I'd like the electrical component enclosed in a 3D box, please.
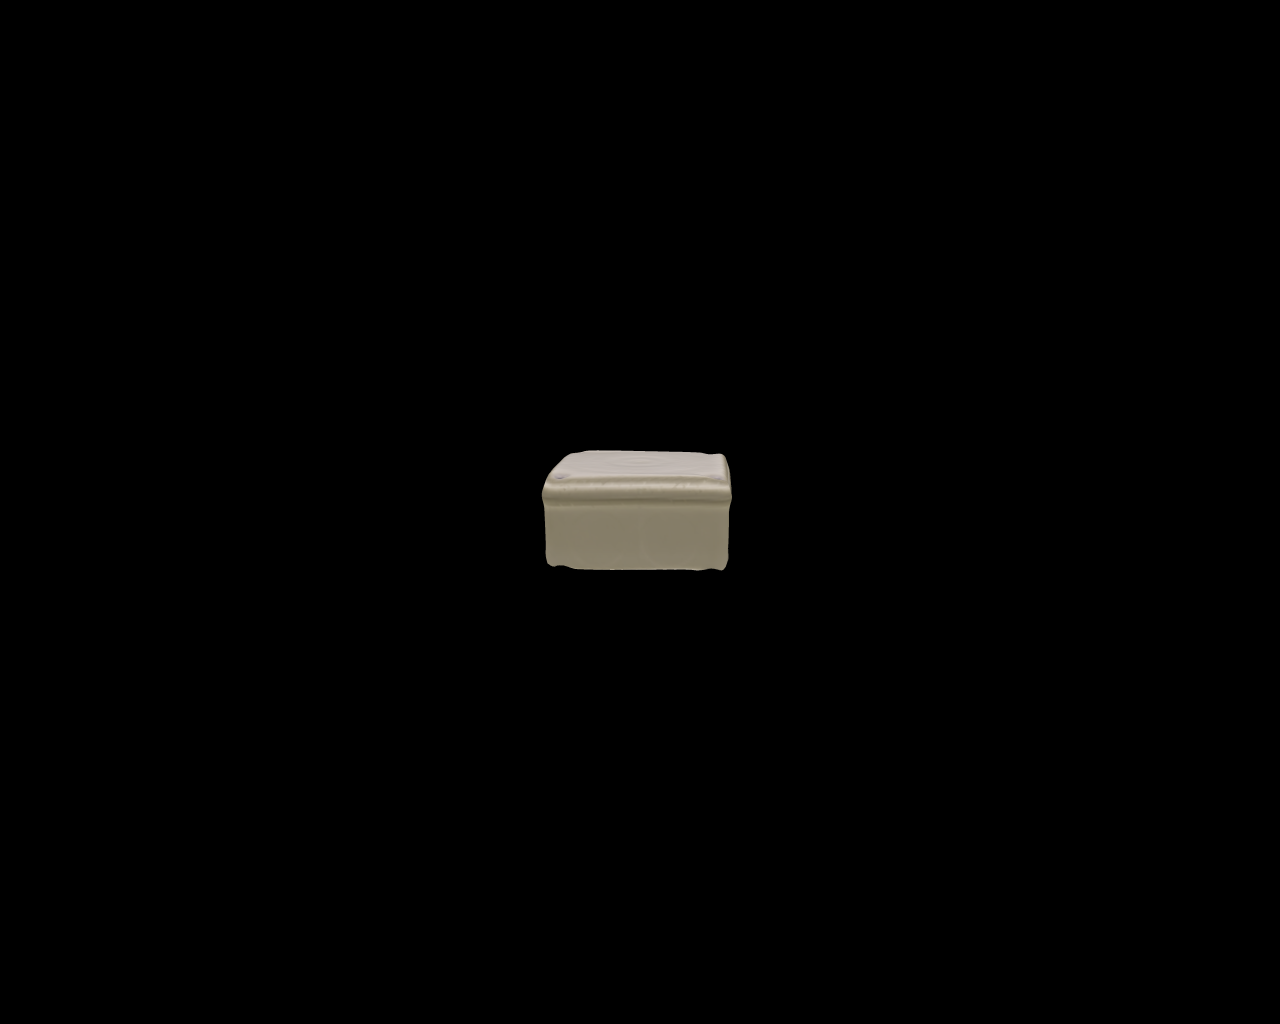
[{"bbox_3d":[0.001,-0.003,0.650,0.109,0.056,0.109,1,11,4],"label":"electrical component"}]
